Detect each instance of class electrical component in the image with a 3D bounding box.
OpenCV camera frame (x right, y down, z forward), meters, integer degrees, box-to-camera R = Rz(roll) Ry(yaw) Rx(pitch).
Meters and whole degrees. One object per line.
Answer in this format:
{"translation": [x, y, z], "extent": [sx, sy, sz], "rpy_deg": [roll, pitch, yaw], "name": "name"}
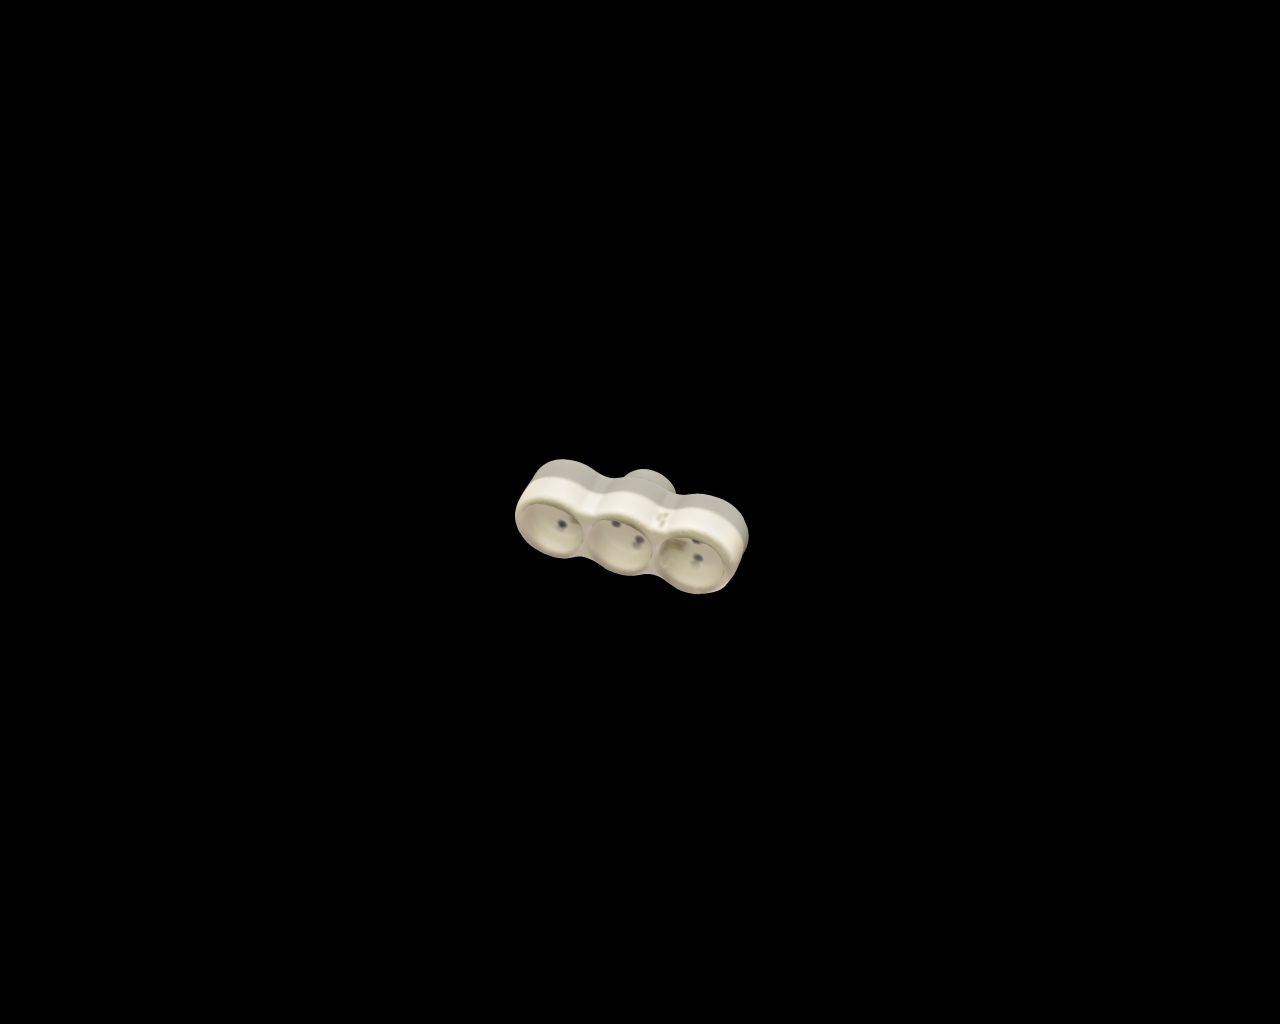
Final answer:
{"translation": [0.001, -0.003, 0.650], "extent": [0.138, 0.052, 0.074], "rpy_deg": [14, 44, 15], "name": "electrical component"}
